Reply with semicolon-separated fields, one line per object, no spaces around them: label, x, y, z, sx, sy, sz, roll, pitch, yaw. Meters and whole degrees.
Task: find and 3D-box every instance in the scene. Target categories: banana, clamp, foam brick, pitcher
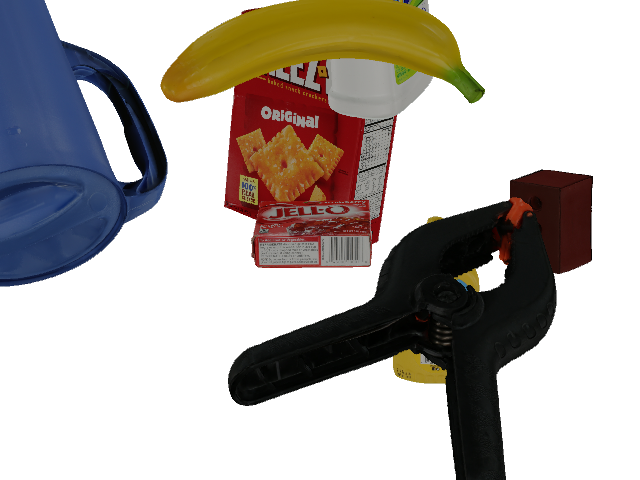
banana;0.001;-0.116;0.640;0.197;0.069;0.037;-3;-36;-13
clamp;0.058;0.043;0.456;0.120;0.039;0.171;36;54;23
foam brick;0.197;-0.017;0.913;0.053;0.078;0.051;12;24;43
pitcher;-0.220;-0.100;0.755;0.145;0.243;0.149;-31;-30;15

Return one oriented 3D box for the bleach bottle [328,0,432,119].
bleach bottle;0.040;-0.227;0.823;0.068;0.251;0.102;13;37;28

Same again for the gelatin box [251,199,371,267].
gelatin box;-0.006;-0.007;0.817;0.089;0.030;0.073;0;22;2

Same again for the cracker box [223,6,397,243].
cracker box;-0.011;-0.112;1.074;0.164;0.214;0.071;23;29;32

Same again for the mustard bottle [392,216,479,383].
mustard bottle;0.128;0.065;1.189;0.096;0.192;0.058;1;24;7
